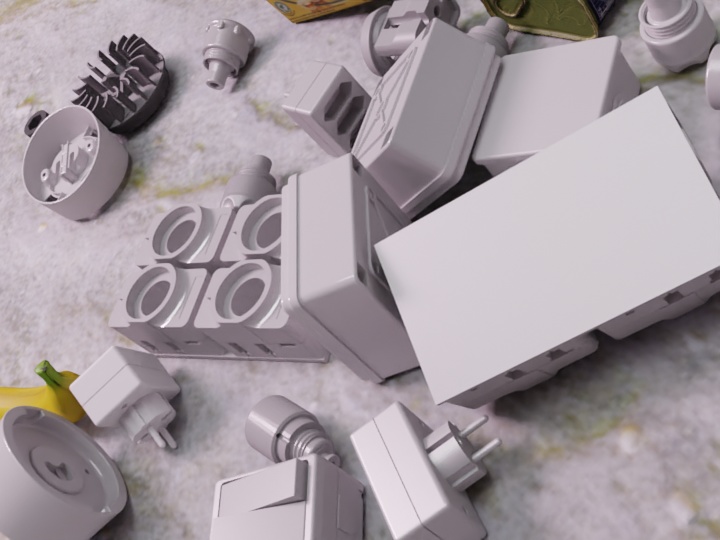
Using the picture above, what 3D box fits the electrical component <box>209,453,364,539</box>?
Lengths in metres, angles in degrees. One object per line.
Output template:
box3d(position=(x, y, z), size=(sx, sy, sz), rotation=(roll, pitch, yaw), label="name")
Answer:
box3d(position=(-0.053, 0.157, 0.660), size=(0.096, 0.061, 0.061), rotation=(-20, 49, 27), label="electrical component")

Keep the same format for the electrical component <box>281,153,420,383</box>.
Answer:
box3d(position=(0.000, 0.000, 0.700), size=(0.056, 0.108, 0.108), rotation=(-21, 48, 22), label="electrical component")

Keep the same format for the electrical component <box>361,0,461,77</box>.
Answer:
box3d(position=(0.038, -0.179, 0.840), size=(0.057, 0.058, 0.078), rotation=(4, 62, 38), label="electrical component")

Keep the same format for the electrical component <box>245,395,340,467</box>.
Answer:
box3d(position=(-0.042, 0.111, 0.702), size=(0.078, 0.040, 0.040), rotation=(23, 76, 46), label="electrical component")

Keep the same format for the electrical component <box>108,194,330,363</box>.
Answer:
box3d(position=(-0.097, 0.007, 0.809), size=(0.186, 0.060, 0.105), rotation=(-2, 59, 38), label="electrical component")

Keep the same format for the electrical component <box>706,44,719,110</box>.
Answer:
box3d(position=(0.237, -0.116, 0.646), size=(0.046, 0.040, 0.040), rotation=(8, 65, 35), label="electrical component")

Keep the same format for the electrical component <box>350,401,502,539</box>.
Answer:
box3d(position=(0.048, 0.113, 0.623), size=(0.076, 0.047, 0.083), rotation=(-37, 43, 9), label="electrical component")

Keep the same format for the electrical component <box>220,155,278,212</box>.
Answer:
box3d(position=(-0.087, -0.064, 0.866), size=(0.043, 0.043, 0.062), rotation=(-10, 53, 34), label="electrical component")

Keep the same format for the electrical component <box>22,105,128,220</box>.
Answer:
box3d(position=(-0.273, -0.100, 1.029), size=(0.099, 0.064, 0.099), rotation=(-21, 48, 26), label="electrical component")

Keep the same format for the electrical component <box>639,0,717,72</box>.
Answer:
box3d(position=(0.200, -0.161, 0.691), size=(0.043, 0.062, 0.043), rotation=(-22, 48, 26), label="electrical component")

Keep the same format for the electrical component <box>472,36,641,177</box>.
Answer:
box3d(position=(0.132, -0.099, 0.710), size=(0.100, 0.048, 0.099), rotation=(-3, 58, 38), label="electrical component")

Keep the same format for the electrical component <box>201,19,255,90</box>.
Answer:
box3d(position=(-0.127, -0.198, 0.999), size=(0.048, 0.048, 0.062), rotation=(-2, 66, 38), label="electrical component")

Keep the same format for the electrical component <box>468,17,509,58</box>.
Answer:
box3d(position=(0.090, -0.159, 0.793), size=(0.048, 0.048, 0.062), rotation=(6, 57, 42), label="electrical component")

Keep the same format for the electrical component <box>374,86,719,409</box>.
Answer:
box3d(position=(0.116, -0.006, 0.620), size=(0.186, 0.060, 0.105), rotation=(-29, 66, 19), label="electrical component")

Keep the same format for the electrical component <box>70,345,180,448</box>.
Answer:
box3d(position=(-0.162, 0.102, 0.795), size=(0.047, 0.066, 0.076), rotation=(-43, 71, 5), label="electrical component")

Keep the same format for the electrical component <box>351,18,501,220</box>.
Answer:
box3d(position=(0.039, -0.099, 0.747), size=(0.109, 0.056, 0.108), rotation=(-38, 30, 63), label="electrical component")

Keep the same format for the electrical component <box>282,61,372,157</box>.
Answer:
box3d(position=(-0.031, -0.128, 0.852), size=(0.077, 0.066, 0.047), rotation=(22, 75, 46), label="electrical component")

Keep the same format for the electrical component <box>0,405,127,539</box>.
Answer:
box3d(position=(-0.230, 0.157, 0.775), size=(0.060, 0.108, 0.108), rotation=(-48, 42, 9), label="electrical component")
